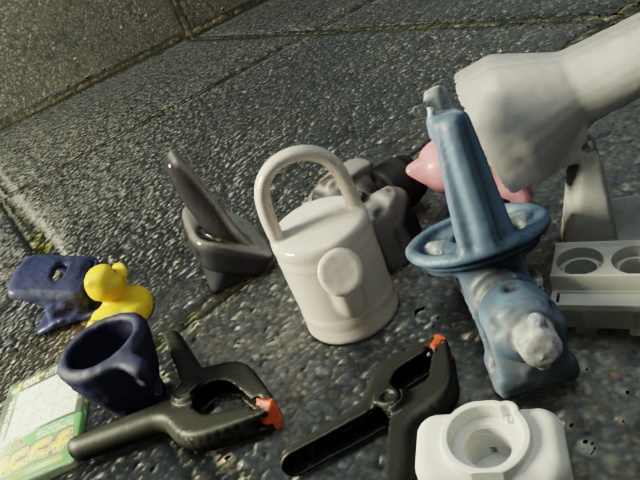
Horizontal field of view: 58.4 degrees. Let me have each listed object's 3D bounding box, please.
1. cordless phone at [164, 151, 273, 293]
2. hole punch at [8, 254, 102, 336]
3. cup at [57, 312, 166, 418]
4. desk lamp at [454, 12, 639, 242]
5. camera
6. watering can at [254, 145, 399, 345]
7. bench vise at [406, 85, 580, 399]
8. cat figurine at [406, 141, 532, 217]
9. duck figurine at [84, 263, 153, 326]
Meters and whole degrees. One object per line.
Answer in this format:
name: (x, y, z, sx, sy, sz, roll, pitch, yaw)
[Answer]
cordless phone: (-0.142, -0.042, 0.725, 0.094, 0.185, 0.147, -29, 31, -11)
hole punch: (-0.359, 0.061, 0.799, 0.101, 0.091, 0.108, -20, 30, 4)
cup: (-0.185, 0.135, 0.560, 0.117, 0.095, 0.092, 9, 43, 42)
desk lamp: (0.240, -0.082, 0.507, 0.202, 0.214, 0.118, -11, 32, 20)
camera: (0.070, -0.050, 0.681, 0.137, 0.101, 0.142, -35, 32, -21)
watering can: (0.007, 0.001, 0.548, 0.101, 0.194, 0.172, -35, 32, -20)
bench vise: (0.139, -0.005, 0.444, 0.121, 0.220, 0.206, -28, 31, -9)
cat figurine: (0.167, -0.080, 0.647, 0.127, 0.118, 0.067, -11, 32, 19)
duck figurine: (-0.265, 0.074, 0.721, 0.077, 0.086, 0.104, -9, 33, 23)
